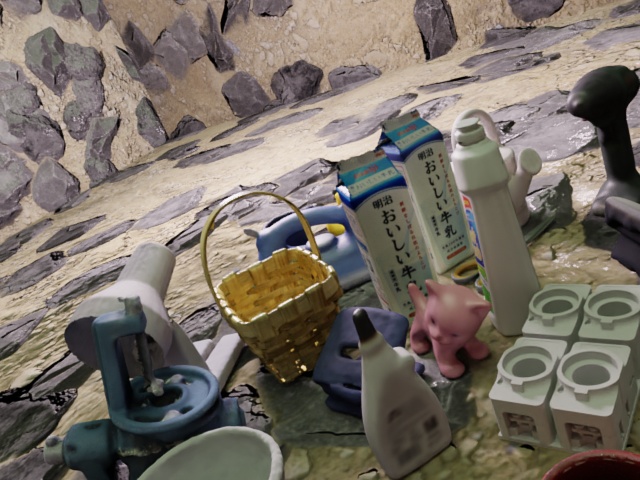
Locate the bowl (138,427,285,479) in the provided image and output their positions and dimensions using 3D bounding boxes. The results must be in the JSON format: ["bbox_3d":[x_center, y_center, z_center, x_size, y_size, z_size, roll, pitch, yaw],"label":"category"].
[{"bbox_3d":[-0.100,0.258,0.528,0.167,0.075,0.167,-19,22,8],"label":"bowl"}]

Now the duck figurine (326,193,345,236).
[{"bbox_3d":[0.056,-0.058,1.103,0.104,0.086,0.077,-21,22,4],"label":"duck figurine"}]

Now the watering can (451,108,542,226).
[{"bbox_3d":[0.260,-0.110,0.884,0.172,0.194,0.101,-5,28,37],"label":"watering can"}]

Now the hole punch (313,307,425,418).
[{"bbox_3d":[0.051,0.137,0.645,0.108,0.091,0.101,-1,30,42],"label":"hole punch"}]

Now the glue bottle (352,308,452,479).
[{"bbox_3d":[0.064,0.135,0.526,0.078,0.173,0.037,-28,23,-14],"label":"glue bottle"}]

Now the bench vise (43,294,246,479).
[{"bbox_3d":[-0.209,0.178,0.620,0.208,0.220,0.121,-30,23,-20],"label":"bench vise"}]

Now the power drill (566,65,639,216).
[{"bbox_3d":[0.409,-0.145,0.807,0.075,0.209,0.230,-3,29,39],"label":"power drill"}]

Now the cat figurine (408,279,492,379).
[{"bbox_3d":[0.140,0.085,0.646,0.067,0.118,0.127,-29,23,-16],"label":"cat figurine"}]

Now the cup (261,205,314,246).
[{"bbox_3d":[-0.041,-0.002,1.051,0.091,0.095,0.118,4,34,48],"label":"cup"}]

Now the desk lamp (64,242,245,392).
[{"bbox_3d":[-0.213,0.122,0.763,0.117,0.214,0.203,-14,23,19],"label":"desk lamp"}]

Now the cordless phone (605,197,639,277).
[{"bbox_3d":[0.381,-0.050,0.642,0.094,0.185,0.147,-23,22,-2],"label":"cordless phone"}]

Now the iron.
[{"bbox_3d":[0.009,0.003,0.928,0.258,0.142,0.118,-21,22,3],"label":"iron"}]
